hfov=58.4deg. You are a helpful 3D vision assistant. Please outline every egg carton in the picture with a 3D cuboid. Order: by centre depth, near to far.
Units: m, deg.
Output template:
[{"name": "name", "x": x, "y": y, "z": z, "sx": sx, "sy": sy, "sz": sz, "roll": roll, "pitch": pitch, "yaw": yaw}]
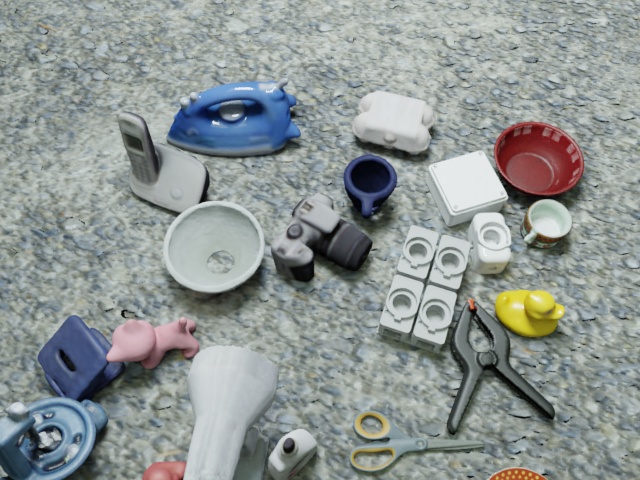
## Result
[{"name": "egg carton", "x": 0.140, "y": -0.221, "z": 1.087, "sx": 0.150, "sy": 0.069, "sz": 0.107, "roll": 14, "pitch": 64, "yaw": 7}]

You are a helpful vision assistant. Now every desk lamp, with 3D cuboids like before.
[{"name": "desk lamp", "x": -0.123, "y": 0.265, "z": 0.765, "sx": 0.118, "sy": 0.213, "sz": 0.203, "roll": 6, "pitch": 64, "yaw": 3}]

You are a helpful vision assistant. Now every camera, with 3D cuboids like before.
[{"name": "camera", "x": 0.009, "y": 0.003, "z": 0.958, "sx": 0.136, "sy": 0.101, "sz": 0.143, "roll": 30, "pitch": 67, "yaw": 14}]

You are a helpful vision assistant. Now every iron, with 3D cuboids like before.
[{"name": "iron", "x": -0.168, "y": -0.237, "z": 1.055, "sx": 0.258, "sy": 0.141, "sz": 0.118, "roll": -7, "pitch": 64, "yaw": -4}]

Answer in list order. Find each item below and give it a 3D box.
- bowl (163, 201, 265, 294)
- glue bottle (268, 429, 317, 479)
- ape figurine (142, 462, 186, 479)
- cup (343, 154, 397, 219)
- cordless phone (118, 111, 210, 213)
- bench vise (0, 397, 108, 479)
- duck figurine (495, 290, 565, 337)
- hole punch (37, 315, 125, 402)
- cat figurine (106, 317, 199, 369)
[{"name": "bowl", "x": -0.173, "y": 0.022, "z": 0.963, "sx": 0.167, "sy": 0.075, "sz": 0.167, "roll": 0, "pitch": 64, "yaw": 0}, {"name": "glue bottle", "x": -0.040, "y": 0.288, "z": 0.776, "sx": 0.037, "sy": 0.173, "sz": 0.078, "roll": 40, "pitch": 70, "yaw": 18}, {"name": "ape figurine", "x": -0.217, "y": 0.340, "z": 0.796, "sx": 0.078, "sy": 0.092, "sz": 0.076, "roll": -40, "pitch": 70, "yaw": -18}, {"name": "cup", "x": 0.084, "y": -0.076, "z": 1.001, "sx": 0.091, "sy": 0.095, "sz": 0.118, "roll": 5, "pitch": 64, "yaw": 3}, {"name": "cordless phone", "x": -0.269, "y": -0.134, "z": 0.979, "sx": 0.147, "sy": 0.185, "sz": 0.094, "roll": 19, "pitch": 65, "yaw": 9}, {"name": "bench vise", "x": -0.379, "y": 0.295, "z": 0.747, "sx": 0.121, "sy": 0.220, "sz": 0.207, "roll": 15, "pitch": 64, "yaw": 8}, {"name": "duck figurine", "x": 0.337, "y": 0.107, "z": 0.915, "sx": 0.104, "sy": 0.086, "sz": 0.077, "roll": 19, "pitch": 65, "yaw": 10}, {"name": "hole punch", "x": -0.369, "y": 0.186, "z": 0.873, "sx": 0.101, "sy": 0.091, "sz": 0.108, "roll": -41, "pitch": 70, "yaw": -18}, {"name": "cat figurine", "x": -0.258, "y": 0.149, "z": 0.876, "sx": 0.128, "sy": 0.118, "sz": 0.067, "roll": -18, "pitch": 65, "yaw": -9}]
